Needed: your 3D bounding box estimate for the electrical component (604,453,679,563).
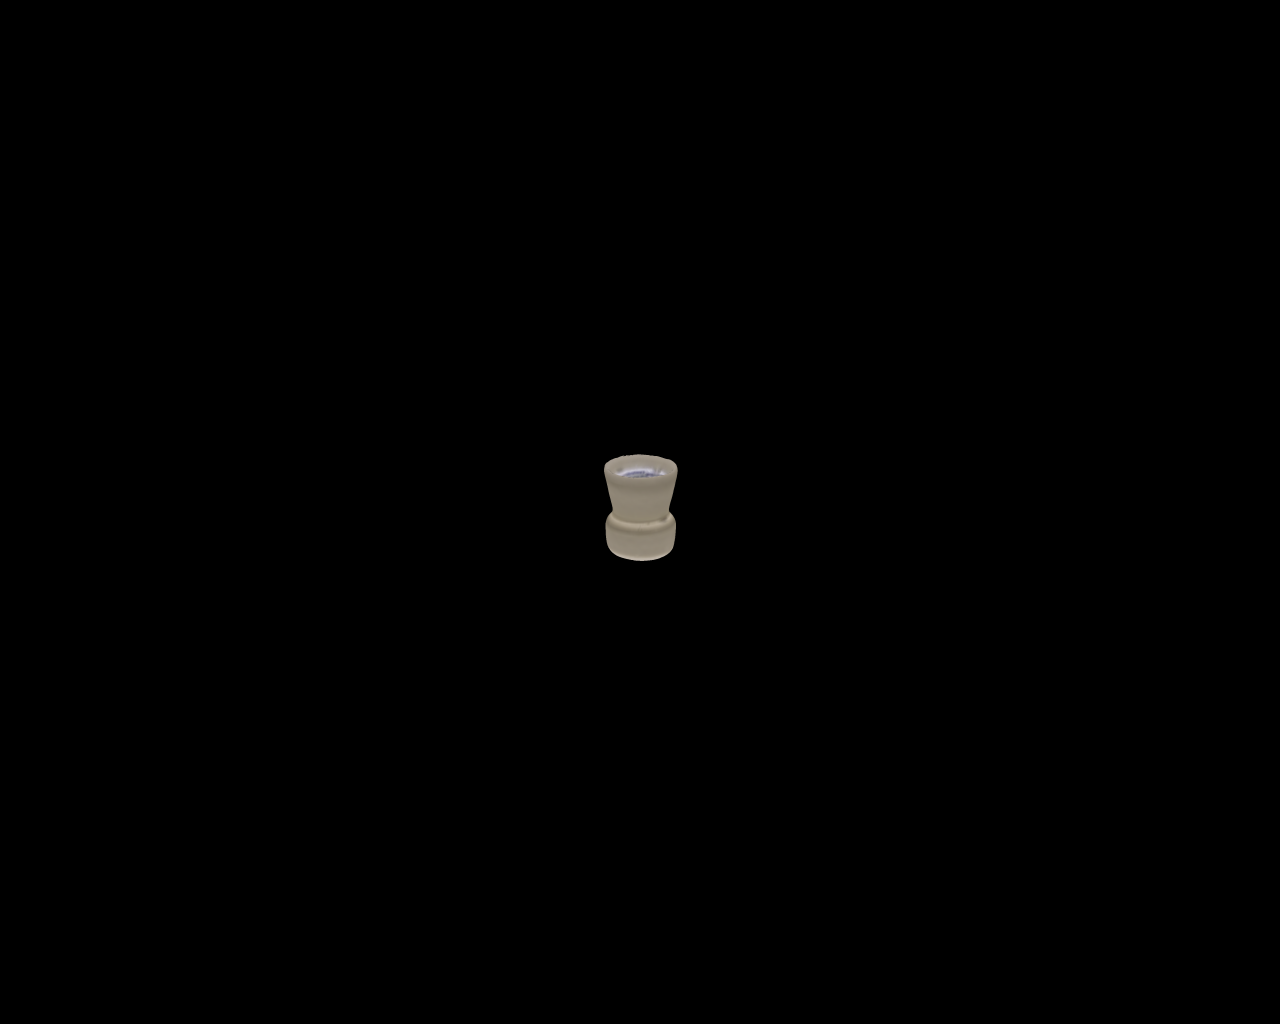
[{"bbox_3d":[0.001,-0.003,0.650,0.045,0.055,0.045,0,22,0],"label":"electrical component"}]
